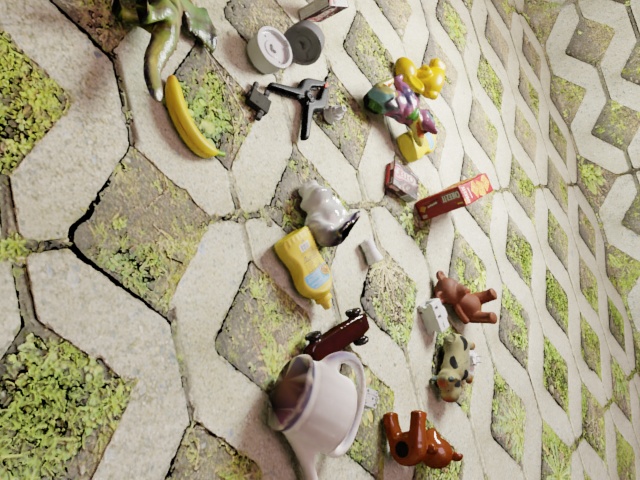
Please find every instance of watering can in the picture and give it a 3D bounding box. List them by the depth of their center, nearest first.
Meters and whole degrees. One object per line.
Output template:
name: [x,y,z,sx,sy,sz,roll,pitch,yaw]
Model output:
watering can: [-0.013,0.380,1.036,0.222,0.103,0.354,38,61,-29]

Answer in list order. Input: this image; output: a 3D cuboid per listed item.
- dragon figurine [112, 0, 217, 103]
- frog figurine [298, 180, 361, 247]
dragon figurine: [-0.298,-0.459,1.069,0.244,0.121,0.412,-5,80,-54]
frog figurine: [0.004,-0.062,1.239,0.160,0.120,0.140,34,53,13]
